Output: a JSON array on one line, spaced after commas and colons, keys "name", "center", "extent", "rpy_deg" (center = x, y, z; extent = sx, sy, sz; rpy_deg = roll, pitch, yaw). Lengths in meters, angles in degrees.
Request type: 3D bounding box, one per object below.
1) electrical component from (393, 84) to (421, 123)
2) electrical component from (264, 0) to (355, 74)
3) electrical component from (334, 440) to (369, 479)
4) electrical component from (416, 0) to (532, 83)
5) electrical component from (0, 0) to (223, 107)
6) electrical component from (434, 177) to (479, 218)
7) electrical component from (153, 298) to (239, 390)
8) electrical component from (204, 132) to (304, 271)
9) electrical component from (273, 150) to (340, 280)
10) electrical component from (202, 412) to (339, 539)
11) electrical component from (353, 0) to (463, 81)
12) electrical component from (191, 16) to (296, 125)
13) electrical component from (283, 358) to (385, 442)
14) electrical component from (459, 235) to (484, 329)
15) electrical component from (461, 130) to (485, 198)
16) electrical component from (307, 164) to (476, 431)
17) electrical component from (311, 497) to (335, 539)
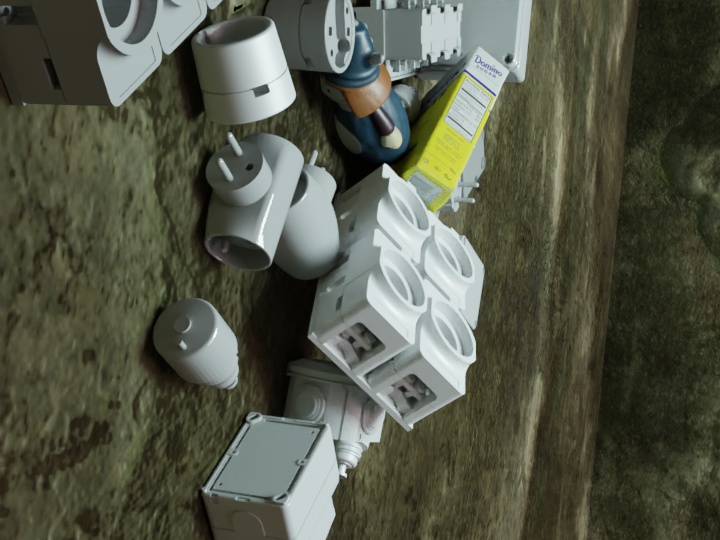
[{"name": "electrical component", "center": [0.029, -0.139, 0.935], "extent": [0.061, 0.035, 0.035], "rpy_deg": [-47, 137, -57]}, {"name": "electrical component", "center": [-0.035, -0.162, 0.731], "extent": [0.055, 0.047, 0.055], "rpy_deg": [5, 90, -70]}, {"name": "electrical component", "center": [-0.007, 0.133, 0.885], "extent": [0.040, 0.040, 0.078], "rpy_deg": [65, 36, -54]}, {"name": "electrical component", "center": [0.103, -0.235, 1.011], "extent": [0.056, 0.109, 0.108], "rpy_deg": [17, 79, -73]}, {"name": "electrical component", "center": [-0.111, -0.151, 0.503], "extent": [0.150, 0.062, 0.089], "rpy_deg": [-63, 150, -47]}, {"name": "electrical component", "center": [0.072, -0.074, 1.005], "extent": [0.047, 0.077, 0.065], "rpy_deg": [68, 33, -52]}, {"name": "electrical component", "center": [-0.091, 0.049, 0.633], "extent": [0.078, 0.040, 0.040], "rpy_deg": [64, 36, -55]}, {"name": "electrical component", "center": [-0.071, -0.052, 0.663], "extent": [0.079, 0.043, 0.077], "rpy_deg": [64, 36, -55]}, {"name": "electrical component", "center": [-0.040, -0.047, 0.751], "extent": [0.077, 0.043, 0.079], "rpy_deg": [66, 35, -51]}, {"name": "electrical component", "center": [-0.055, 0.143, 0.723], "extent": [0.096, 0.062, 0.061], "rpy_deg": [-59, 147, -51]}, {"name": "electrical component", "center": [0.045, -0.204, 0.921], "extent": [0.121, 0.063, 0.078], "rpy_deg": [-35, 126, -65]}, {"name": "electrical component", "center": [-0.070, -0.119, 0.636], "extent": [0.055, 0.055, 0.047], "rpy_deg": [-59, 144, -51]}, {"name": "electrical component", "center": [-0.017, 0.095, 0.793], "extent": [0.080, 0.080, 0.051], "rpy_deg": [16, 84, -70]}, {"name": "electrical component", "center": [0.084, 0.012, 1.086], "extent": [0.113, 0.057, 0.078], "rpy_deg": [45, 52, -65]}, {"name": "electrical component", "center": [0.094, -0.127, 1.096], "extent": [0.099, 0.048, 0.099], "rpy_deg": [-54, 144, -55]}, {"name": "electrical component", "center": [0.029, 0.011, 0.797], "extent": [0.105, 0.060, 0.186], "rpy_deg": [45, 27, -23]}, {"name": "electrical component", "center": [-0.047, 0.185, 0.786], "extent": [0.063, 0.042, 0.081], "rpy_deg": [-65, 153, -52]}]
